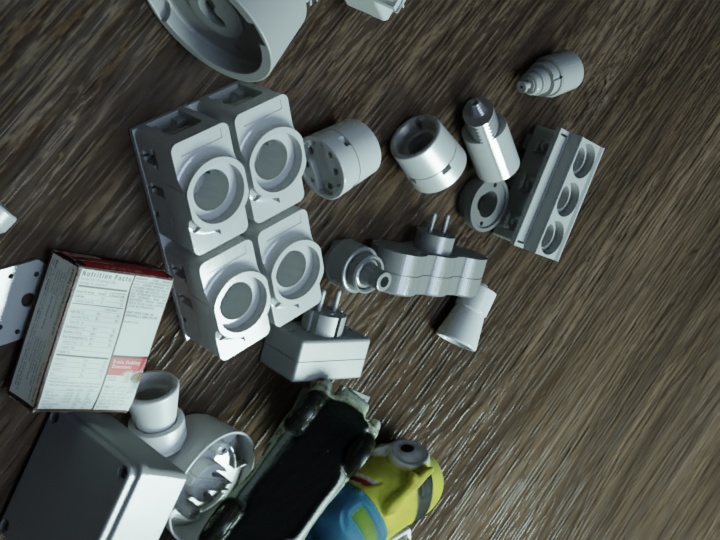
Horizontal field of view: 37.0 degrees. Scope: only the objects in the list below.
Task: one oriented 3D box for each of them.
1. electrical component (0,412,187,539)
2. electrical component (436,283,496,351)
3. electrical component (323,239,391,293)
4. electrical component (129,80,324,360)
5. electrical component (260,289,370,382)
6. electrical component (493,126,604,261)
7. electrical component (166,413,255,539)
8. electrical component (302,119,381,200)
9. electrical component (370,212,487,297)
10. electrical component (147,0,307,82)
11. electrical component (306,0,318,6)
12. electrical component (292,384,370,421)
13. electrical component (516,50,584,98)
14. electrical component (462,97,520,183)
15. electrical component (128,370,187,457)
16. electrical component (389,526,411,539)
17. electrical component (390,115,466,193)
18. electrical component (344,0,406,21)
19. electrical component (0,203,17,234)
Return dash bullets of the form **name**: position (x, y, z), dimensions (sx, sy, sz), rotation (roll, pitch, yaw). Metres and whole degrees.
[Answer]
- **electrical component**: position (-0.196, 0.170, 0.784), dimensions (0.056, 0.109, 0.108), rotation (23, 92, -51)
- **electrical component**: position (0.110, 0.043, 1.081), dimensions (0.044, 0.044, 0.065), rotation (34, 80, -48)
- **electrical component**: position (0.000, 0.000, 0.931), dimensions (0.043, 0.062, 0.043), rotation (-22, 124, -37)
- **electrical component**: position (-0.094, -0.036, 0.819), dimensions (0.105, 0.060, 0.186), rotation (-31, 129, -31)
- **electrical component**: position (-0.034, 0.052, 0.934), dimensions (0.083, 0.047, 0.075), rotation (2, 108, -46)
- **electrical component**: position (0.187, -0.079, 1.080), dimensions (0.079, 0.063, 0.121), rotation (15, 98, -48)
- **electrical component**: position (-0.131, 0.169, 0.882), dimensions (0.099, 0.064, 0.099), rotation (-22, 124, -37)
- **electrical component**: position (-0.016, -0.092, 0.876), dimensions (0.047, 0.055, 0.055), rotation (-33, 130, -35)
- **electrical component**: position (0.066, -0.018, 0.997), dimensions (0.138, 0.052, 0.073), rotation (2, 107, -45)
- **electrical component**: position (-0.086, -0.186, 0.721), dimensions (0.060, 0.108, 0.108), rotation (-54, 138, -20)
- **electrical component**: position (-0.048, -0.220, 0.790), dimensions (0.040, 0.040, 0.046), rotation (-29, 133, -33)
- **electrical component**: position (-0.031, 0.139, 0.968), dimensions (0.042, 0.064, 0.081), rotation (30, 87, -50)
- **electrical component**: position (0.181, -0.186, 1.038), dimensions (0.078, 0.040, 0.040), rotation (-25, 126, -35)
- **electrical component**: position (0.118, -0.125, 1.002), dimensions (0.043, 0.043, 0.081), rotation (-46, 135, -19)
- **electrical component**: position (-0.160, 0.113, 0.839), dimensions (0.045, 0.045, 0.055), rotation (-27, 127, -34)
- **electrical component**: position (0.003, 0.293, 1.083), dimensions (0.096, 0.061, 0.061), rotation (-23, 124, -36)
- **electrical component**: position (0.059, -0.103, 0.946), dimensions (0.055, 0.055, 0.047), rotation (-54, 134, -11)
- **electrical component**: position (0.027, -0.259, 0.826), dimensions (0.121, 0.079, 0.063), rotation (-60, 160, -5)
- **electrical component**: position (-0.249, -0.029, 0.683), dimensions (0.046, 0.040, 0.040), rotation (-48, 137, -8)
